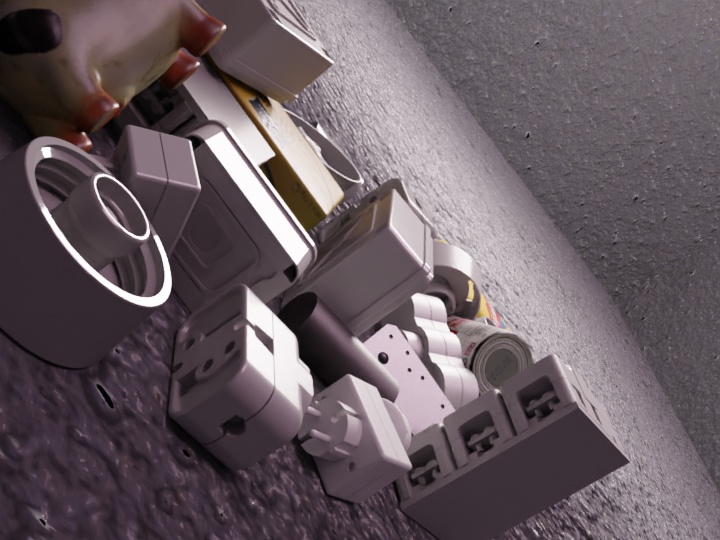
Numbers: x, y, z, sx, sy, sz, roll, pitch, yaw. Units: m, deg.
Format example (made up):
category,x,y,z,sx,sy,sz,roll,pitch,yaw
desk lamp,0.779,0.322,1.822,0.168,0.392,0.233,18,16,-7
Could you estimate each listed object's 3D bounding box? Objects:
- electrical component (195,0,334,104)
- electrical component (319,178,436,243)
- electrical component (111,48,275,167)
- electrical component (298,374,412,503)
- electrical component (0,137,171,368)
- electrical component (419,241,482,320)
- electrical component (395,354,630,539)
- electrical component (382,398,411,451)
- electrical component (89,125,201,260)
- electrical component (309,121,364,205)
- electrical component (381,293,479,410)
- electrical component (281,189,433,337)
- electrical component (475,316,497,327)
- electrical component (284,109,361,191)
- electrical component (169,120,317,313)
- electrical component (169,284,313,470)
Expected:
category,x,y,z,sx,sy,sz,roll,pitch,yaw
electrical component,-0.086,-0.194,0.821,0.108,0.056,0.109,58,15,19
electrical component,0.019,-0.030,0.991,0.059,0.095,0.053,44,18,-38
electrical component,-0.136,-0.118,0.749,0.150,0.062,0.089,54,14,-6
electrical component,-0.014,0.104,0.688,0.077,0.047,0.065,34,25,-53
electrical component,-0.137,-0.014,0.519,0.108,0.060,0.108,51,15,-19
electrical component,0.072,0.019,1.062,0.099,0.099,0.064,49,22,-26
electrical component,0.108,0.136,0.802,0.089,0.150,0.061,44,20,-39
electrical component,0.016,0.118,0.764,0.048,0.048,0.062,62,8,22
electrical component,-0.137,-0.042,0.592,0.077,0.065,0.047,12,37,-27
electrical component,-0.036,-0.098,1.068,0.077,0.044,0.079,50,16,-23
electrical component,0.046,0.074,0.946,0.074,0.052,0.138,13,38,-32
electrical component,0.000,0.000,0.839,0.056,0.109,0.108,50,15,-13
electrical component,0.126,0.086,1.160,0.078,0.057,0.058,56,14,0
electrical component,-0.053,-0.103,0.982,0.099,0.064,0.099,51,15,-19
electrical component,-0.089,-0.028,0.674,0.113,0.078,0.057,54,17,-8
electrical component,-0.066,0.061,0.601,0.059,0.054,0.095,48,16,-28
